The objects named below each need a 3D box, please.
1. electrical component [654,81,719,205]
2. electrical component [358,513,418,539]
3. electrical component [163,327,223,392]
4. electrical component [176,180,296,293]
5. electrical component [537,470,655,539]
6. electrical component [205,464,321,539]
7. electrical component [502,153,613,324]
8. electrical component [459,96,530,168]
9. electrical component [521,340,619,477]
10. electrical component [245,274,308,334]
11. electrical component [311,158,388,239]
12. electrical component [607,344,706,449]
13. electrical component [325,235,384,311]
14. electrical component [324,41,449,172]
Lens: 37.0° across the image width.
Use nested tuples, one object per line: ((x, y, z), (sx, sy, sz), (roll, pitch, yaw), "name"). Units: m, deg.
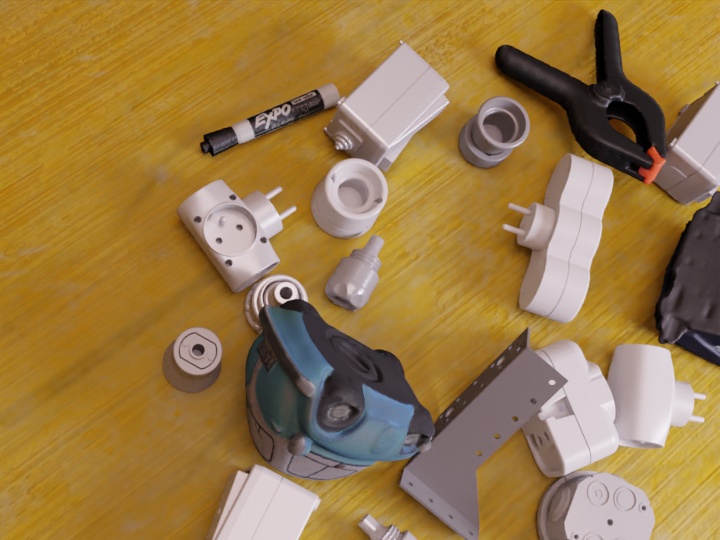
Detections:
((0.299, -0.110, 0.922), (0.061, 0.061, 0.096), (40, 72, -1), "electrical component")
((0.024, 0.206, 0.797), (0.061, 0.035, 0.035), (43, 71, 2), "electrical component")
((-0.120, 0.063, 0.782), (0.044, 0.065, 0.044), (3, 76, -12), "electrical component")
((-0.086, -0.035, 0.825), (0.079, 0.044, 0.077), (-35, 86, -18), "electrical component")
((0.182, 0.194, 0.827), (0.080, 0.051, 0.080), (3, 76, -12), "electrical component")
((-0.080, 0.190, 0.762), (0.061, 0.061, 0.096), (29, 72, -5), "electrical component")
((0.152, -0.032, 0.875), (0.074, 0.052, 0.138), (19, 73, -7), "electrical component")
((0.109, -0.112, 0.883), (0.045, 0.055, 0.045), (3, 76, -12), "electrical component")
((0.159, 0.106, 0.842), (0.059, 0.053, 0.095), (-20, 82, -16), "electrical component")
((-0.060, 0.024, 0.807), (0.048, 0.062, 0.048), (3, 76, -12), "electrical component")
((-0.008, -0.057, 0.847), (0.055, 0.047, 0.055), (3, 76, -12), "electrical component")
((0.241, 0.105, 0.866), (0.079, 0.044, 0.077), (11, 74, -10), "electrical component")
((0.000, 0.000, 0.842), (0.035, 0.035, 0.061), (32, 69, -4), "electrical component")
((0.019, -0.122, 0.861), (0.061, 0.061, 0.096), (43, 72, 0), "electrical component")
